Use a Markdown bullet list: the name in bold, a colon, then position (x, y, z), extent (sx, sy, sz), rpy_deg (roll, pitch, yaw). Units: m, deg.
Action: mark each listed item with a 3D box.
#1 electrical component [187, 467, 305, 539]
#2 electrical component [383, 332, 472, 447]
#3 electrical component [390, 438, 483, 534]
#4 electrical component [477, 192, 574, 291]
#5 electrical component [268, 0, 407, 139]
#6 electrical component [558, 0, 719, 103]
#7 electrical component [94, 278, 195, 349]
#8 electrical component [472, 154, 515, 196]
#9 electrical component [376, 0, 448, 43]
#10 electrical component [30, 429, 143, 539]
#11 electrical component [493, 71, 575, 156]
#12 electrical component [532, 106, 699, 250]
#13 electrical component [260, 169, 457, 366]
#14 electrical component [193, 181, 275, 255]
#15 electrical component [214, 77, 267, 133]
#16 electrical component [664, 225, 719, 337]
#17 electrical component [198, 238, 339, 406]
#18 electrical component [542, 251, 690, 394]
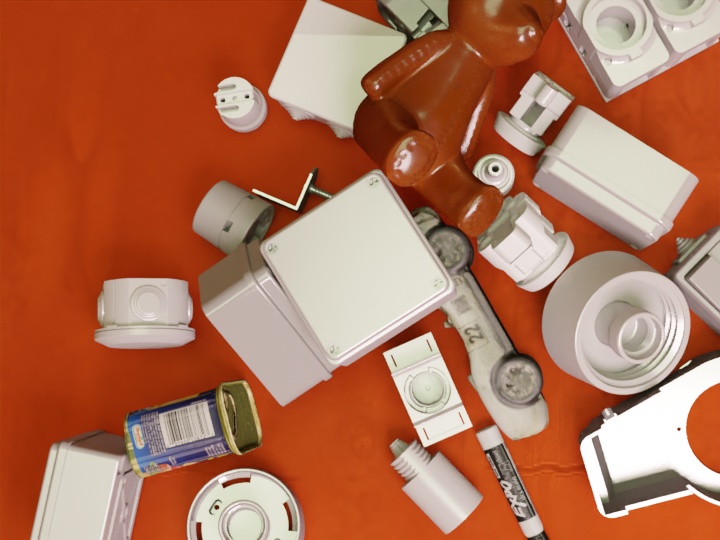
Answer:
- **electrical component**: position (-0.094, 0.210, 0.877), extent (0.099, 0.064, 0.099), rpy_deg (1, 75, -3)
- **electrical component**: position (0.054, 0.095, 0.861), extent (0.042, 0.064, 0.081), rpy_deg (-23, 84, 3)
- **electrical component**: position (0.055, 0.168, 0.866), extent (0.043, 0.043, 0.081), rpy_deg (-45, 84, 0)
- **electrical component**: position (0.133, -0.020, 0.861), extent (0.057, 0.078, 0.058), rpy_deg (41, 110, -13)
- **electrical component**: position (-0.017, -0.164, 0.891), extent (0.100, 0.048, 0.099), rpy_deg (23, 88, 5)
- **electrical component**: position (0.205, -0.247, 0.874), extent (0.105, 0.060, 0.186), rpy_deg (-29, 85, 2)
- **electrical component**: position (-0.175, 0.036, 0.875), extent (0.080, 0.080, 0.051), rpy_deg (-3, 81, 4)
- **electrical component**: position (0.108, -0.077, 0.869), extent (0.035, 0.061, 0.035), rpy_deg (0, 86, 4)
- **electrical component**: position (0.067, -0.205, 0.885), extent (0.059, 0.054, 0.095), rpy_deg (-43, 84, 1)
- **electrical component**: position (-0.213, 0.188, 0.853), extent (0.056, 0.108, 0.108), rpy_deg (12, 87, 2)
- **electrical component**: position (0.141, -0.127, 0.872), extent (0.048, 0.066, 0.055), rpy_deg (38, 109, 4)
- **electrical component**: position (0.199, -0.071, 0.854), extent (0.113, 0.078, 0.057), rpy_deg (33, 86, 6)
- **electrical component**: position (0.000, 0.000, 0.804), extent (0.109, 0.056, 0.108), rpy_deg (-33, 79, 4)
- **electrical component**: position (-0.105, -0.041, 0.887), extent (0.047, 0.055, 0.055), rpy_deg (31, 89, 10)
- **electrical component**: position (-0.100, -0.138, 0.897), extent (0.040, 0.046, 0.040), rpy_deg (0, 86, 4)
- **electrical component**: position (0.288, 0.008, 0.850), extent (0.096, 0.061, 0.061), rpy_deg (45, 90, 6)
- **electrical component**: position (-0.071, 0.040, 0.848), extent (0.057, 0.078, 0.113), rpy_deg (-34, 115, 5)
- **electrical component**: position (0.203, 0.044, 0.834), extent (0.108, 0.060, 0.108), rpy_deg (-4, 105, -16)
